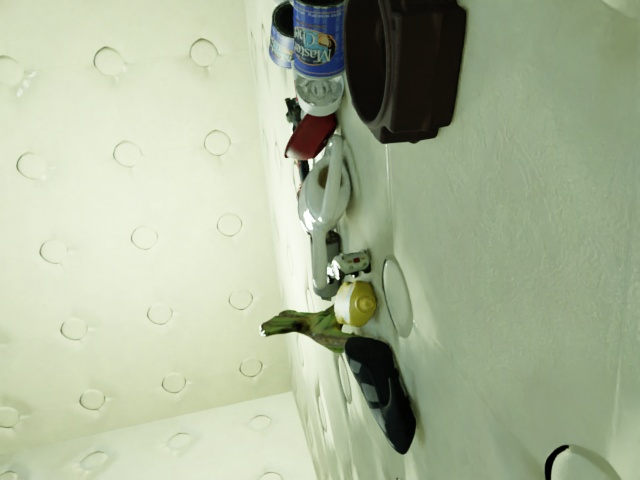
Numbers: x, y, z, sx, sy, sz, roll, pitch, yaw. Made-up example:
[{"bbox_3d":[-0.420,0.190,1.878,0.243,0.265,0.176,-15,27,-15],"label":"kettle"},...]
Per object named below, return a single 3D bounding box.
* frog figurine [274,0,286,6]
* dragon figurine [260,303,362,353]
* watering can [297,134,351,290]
[{"bbox_3d":[-0.074,-0.607,1.279,0.157,0.122,0.139,44,-178,-33],"label":"frog figurine"},{"bbox_3d":[-0.022,0.223,1.241,0.410,0.243,0.122,-166,72,-81],"label":"dragon figurine"},{"bbox_3d":[0.003,-0.057,1.124,0.222,0.104,0.352,126,153,-74],"label":"watering can"}]
